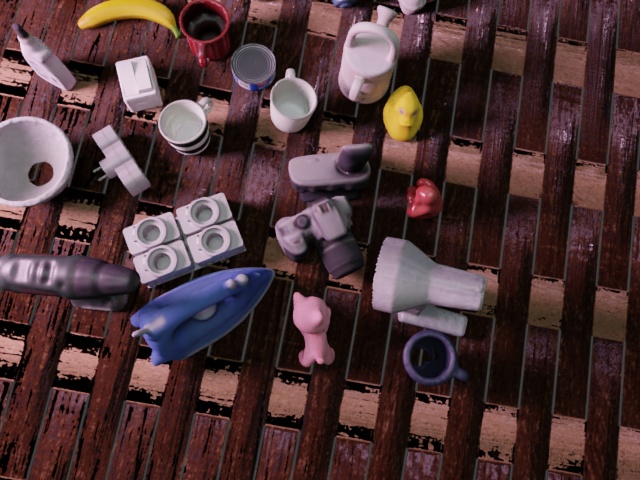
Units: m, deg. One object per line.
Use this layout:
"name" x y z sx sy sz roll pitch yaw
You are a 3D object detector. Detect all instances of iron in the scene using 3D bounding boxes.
"iron" -0.191 0.105 0.958 0.258 0.141 0.118 -30 81 -9

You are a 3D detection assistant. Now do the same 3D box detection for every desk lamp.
"desk lamp" 0.177 0.081 0.948 0.203 0.213 0.118 14 78 0

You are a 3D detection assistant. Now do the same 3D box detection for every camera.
"camera" 0.009 0.004 1.012 0.143 0.101 0.137 -25 81 -8

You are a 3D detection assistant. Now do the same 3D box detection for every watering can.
"watering can" 0.091 -0.342 1.041 0.101 0.194 0.173 0 78 -3

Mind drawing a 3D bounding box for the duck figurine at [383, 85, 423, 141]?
"duck figurine" 0.162 -0.249 1.081 0.077 0.086 0.104 5 78 -2

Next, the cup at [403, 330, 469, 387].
"cup" 0.192 0.208 0.982 0.117 0.095 0.092 27 78 3

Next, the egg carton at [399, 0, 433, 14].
"egg carton" 0.175 -0.531 1.149 0.107 0.069 0.150 -37 82 -10

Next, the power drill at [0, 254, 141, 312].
"power drill" -0.380 0.067 0.921 0.229 0.208 0.075 5 78 -2

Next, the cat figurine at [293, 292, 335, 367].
"cat figurine" -0.010 0.151 0.971 0.067 0.117 0.128 -10 79 -5

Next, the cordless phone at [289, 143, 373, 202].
"cordless phone" 0.020 -0.134 0.998 0.147 0.185 0.094 -8 79 -5

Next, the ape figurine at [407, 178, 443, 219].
"ape figurine" 0.191 -0.076 1.043 0.076 0.092 0.078 38 79 5

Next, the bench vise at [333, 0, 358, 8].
"bench vise" 0.022 -0.576 1.072 0.121 0.219 0.207 -31 81 -9

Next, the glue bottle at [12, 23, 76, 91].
"glue bottle" -0.497 -0.330 1.015 0.078 0.173 0.037 31 78 4

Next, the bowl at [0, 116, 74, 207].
"bowl" -0.515 -0.130 1.023 0.167 0.074 0.167 1 78 -3
